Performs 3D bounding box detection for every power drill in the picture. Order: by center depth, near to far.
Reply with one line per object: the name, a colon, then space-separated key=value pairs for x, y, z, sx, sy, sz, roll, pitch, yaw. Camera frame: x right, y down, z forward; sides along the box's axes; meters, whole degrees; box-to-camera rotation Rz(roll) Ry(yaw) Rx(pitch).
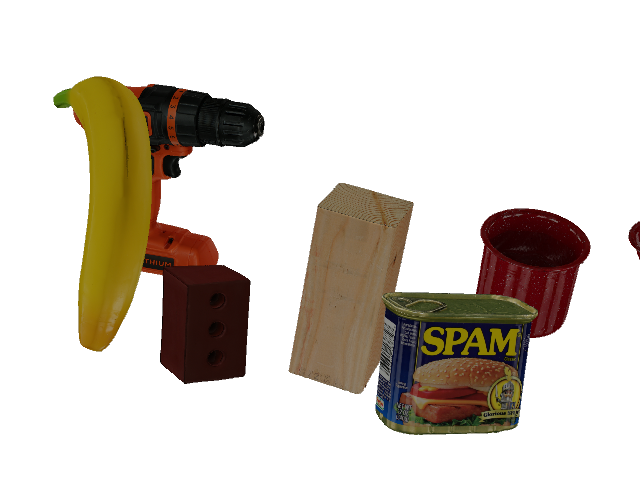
power drill: x=-0.139 y=-0.057 z=1.015 sx=0.185 sy=0.188 sz=0.057 roll=10 pitch=30 yaw=16

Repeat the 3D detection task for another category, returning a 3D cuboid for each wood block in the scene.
wood block: x=0.034 y=0.053 z=1.195 sx=0.090 sy=0.206 sz=0.090 roll=16 pitch=24 yaw=13

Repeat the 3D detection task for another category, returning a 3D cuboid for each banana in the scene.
banana: x=-0.125 y=-0.032 z=0.633 sx=0.037 sy=0.198 sz=0.070 roll=12 pitch=-42 yaw=-32

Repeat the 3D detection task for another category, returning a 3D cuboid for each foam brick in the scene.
foam brick: x=-0.088 y=0.061 z=0.808 sx=0.052 sy=0.078 sz=0.051 roll=-3 pitch=13 yaw=-28

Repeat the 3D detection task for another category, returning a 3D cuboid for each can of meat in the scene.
can of meat: x=0.089 y=0.082 z=0.719 sx=0.102 sy=0.084 sz=0.057 roll=2 pitch=10 yaw=-17

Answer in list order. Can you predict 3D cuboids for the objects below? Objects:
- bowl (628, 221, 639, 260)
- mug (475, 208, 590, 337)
bowl: x=0.413 y=0.024 z=1.149 sx=0.162 sy=0.055 sz=0.162 roll=-2 pitch=24 yaw=0
mug: x=0.181 y=0.024 z=0.939 sx=0.093 sy=0.081 sz=0.117 roll=5 pitch=35 yaw=1
